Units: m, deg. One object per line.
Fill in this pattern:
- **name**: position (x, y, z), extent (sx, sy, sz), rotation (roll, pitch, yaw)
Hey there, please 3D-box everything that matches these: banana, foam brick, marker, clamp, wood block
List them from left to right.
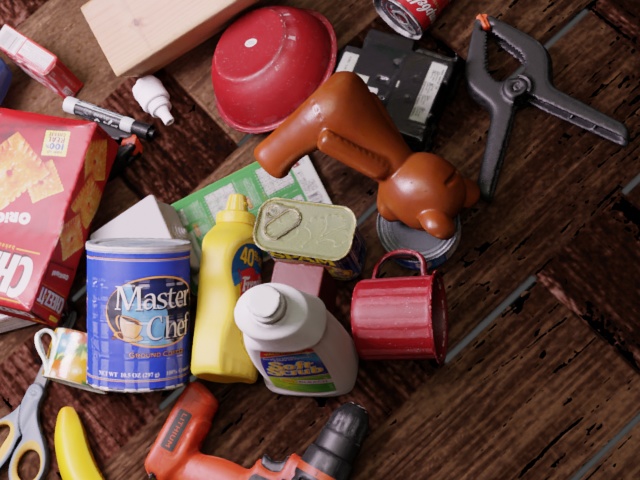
- **clamp**: position (-0.288, -0.082, 1.213), extent (0.171, 0.039, 0.120), rotation (-4, 75, 11)
- **banana**: position (-0.216, 0.254, 1.084), extent (0.198, 0.037, 0.069), rotation (38, 65, 20)
- **marker**: position (-0.242, -0.140, 1.233), extent (0.121, 0.020, 0.020), rotation (20, 76, 18)
- **wood block**: position (-0.146, -0.270, 1.178), extent (0.206, 0.090, 0.091), rotation (-28, 91, 18)
- **foam brick**: position (-0.017, 0.058, 1.085), extent (0.053, 0.078, 0.051), rotation (8, 75, 14)
- **clamp**: position (0.203, -0.146, 1.130), extent (0.164, 0.036, 0.210), rotation (-29, 66, 1)

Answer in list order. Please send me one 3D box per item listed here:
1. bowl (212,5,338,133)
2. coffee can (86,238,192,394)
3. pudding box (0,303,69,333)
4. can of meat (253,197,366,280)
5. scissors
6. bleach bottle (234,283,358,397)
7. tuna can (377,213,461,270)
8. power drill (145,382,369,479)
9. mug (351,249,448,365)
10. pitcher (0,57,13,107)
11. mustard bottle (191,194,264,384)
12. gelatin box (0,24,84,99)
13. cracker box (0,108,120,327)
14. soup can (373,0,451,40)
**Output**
- **bowl**: position (-0.063, -0.200, 1.169), extent (0.162, 0.055, 0.162), rotation (-15, 59, 26)
- **coffee can**: position (-0.178, 0.071, 1.051), extent (0.103, 0.102, 0.140), rotation (2, 95, 13)
- **pudding box**: position (-0.339, 0.051, 1.177), extent (0.113, 0.039, 0.090), rotation (-15, 67, 9)
- **can of meat**: position (-0.007, 0.001, 1.085), extent (0.102, 0.084, 0.057), rotation (8, 73, 15)
- **scissors**: position (-0.293, 0.181, 1.135), extent (0.096, 0.016, 0.201), rotation (35, 81, 19)
- **bleach bottle**: position (-0.030, 0.089, 0.983), extent (0.103, 0.250, 0.068), rotation (2, 72, 12)
- **tuna can**: position (0.103, -0.012, 1.107), extent (0.086, 0.033, 0.086), rotation (-4, 71, 11)
- **power drill**: position (-0.063, 0.213, 1.052), extent (0.188, 0.057, 0.184), rotation (25, 78, 19)
- **mug**: position (0.079, 0.066, 1.055), extent (0.082, 0.093, 0.117), rotation (-3, 77, 16)
- **pitcher**: position (-0.458, -0.114, 1.221), extent (0.149, 0.145, 0.242), rotation (21, 73, 5)
- **mustard bottle**: position (-0.090, 0.047, 1.086), extent (0.058, 0.096, 0.191), rotation (-2, 76, 21)
- **gelatin box**: position (-0.329, -0.205, 1.245), extent (0.089, 0.073, 0.030), rotation (33, 82, 19)
- **cracker box**: position (-0.330, -0.031, 1.144), extent (0.164, 0.072, 0.213), rotation (11, 74, 18)
- **soup can**: position (0.116, -0.282, 1.179), extent (0.068, 0.068, 0.102), rotation (36, 81, 21)
